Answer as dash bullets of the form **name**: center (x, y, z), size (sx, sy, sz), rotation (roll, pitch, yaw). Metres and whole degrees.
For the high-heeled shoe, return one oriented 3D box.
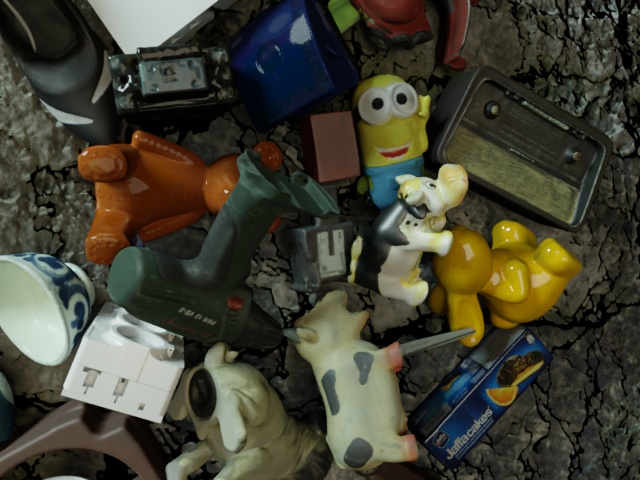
- **high-heeled shoe**: center (-0.262, -0.200, 0.499), size (0.086, 0.145, 0.248), rotation (-32, 100, -10)

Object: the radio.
- **radio**: center (0.245, -0.111, 0.672), size (0.229, 0.073, 0.131), rotation (23, 92, -19)

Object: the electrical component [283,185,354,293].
- **electrical component**: center (-0.001, -0.002, 0.623), size (0.075, 0.048, 0.119), rotation (-14, 99, -34)

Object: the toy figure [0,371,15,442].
- **toy figure**: center (-0.355, 0.132, 0.541), size (0.064, 0.058, 0.154), rotation (-21, 87, 30)

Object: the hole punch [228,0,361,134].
- **hole punch**: center (-0.034, -0.185, 0.564), size (0.115, 0.142, 0.092), rotation (57, 36, -16)

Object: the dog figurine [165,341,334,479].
- **dog figurine**: center (-0.056, 0.194, 0.595), size (0.190, 0.121, 0.172), rotation (3, 105, -46)

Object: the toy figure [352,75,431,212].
- **toy figure**: center (0.081, -0.101, 0.634), size (0.082, 0.089, 0.180), rotation (-20, 108, -25)

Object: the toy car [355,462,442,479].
- **toy car**: center (0.094, 0.288, 0.660), size (0.202, 0.089, 0.053), rotation (35, 89, -14)

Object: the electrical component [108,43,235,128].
- **electrical component**: center (-0.147, -0.153, 0.540), size (0.115, 0.134, 0.058), rotation (-11, 97, -12)

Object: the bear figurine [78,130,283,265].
- **bear figurine**: center (-0.132, -0.045, 0.559), size (0.196, 0.132, 0.120), rotation (3, 109, -10)

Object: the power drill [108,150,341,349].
- **power drill**: center (-0.074, 0.021, 0.544), size (0.232, 0.086, 0.207), rotation (22, 119, -44)

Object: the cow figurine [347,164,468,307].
- **cow figurine**: center (0.093, -0.013, 0.588), size (0.098, 0.068, 0.167), rotation (15, 114, -9)

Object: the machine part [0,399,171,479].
- **machine part**: center (-0.260, 0.284, 0.568), size (0.201, 0.087, 0.201), rotation (-29, 102, -11)

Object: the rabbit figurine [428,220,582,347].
- **rabbit figurine**: center (0.197, 0.040, 0.656), size (0.173, 0.122, 0.162), rotation (21, 112, -35)

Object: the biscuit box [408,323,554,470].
- **biscuit box**: center (0.206, 0.196, 0.698), size (0.202, 0.059, 0.062), rotation (-44, 104, -8)

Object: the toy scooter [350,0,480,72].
- **toy scooter**: center (0.123, -0.265, 0.636), size (0.184, 0.075, 0.135), rotation (-11, 101, -17)

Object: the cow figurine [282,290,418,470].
- **cow figurine**: center (0.030, 0.151, 0.596), size (0.127, 0.085, 0.195), rotation (-9, 72, -1)

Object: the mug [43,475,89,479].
- **mug**: center (-0.236, 0.290, 0.481), size (0.081, 0.110, 0.107), rotation (-2, 108, -21)
